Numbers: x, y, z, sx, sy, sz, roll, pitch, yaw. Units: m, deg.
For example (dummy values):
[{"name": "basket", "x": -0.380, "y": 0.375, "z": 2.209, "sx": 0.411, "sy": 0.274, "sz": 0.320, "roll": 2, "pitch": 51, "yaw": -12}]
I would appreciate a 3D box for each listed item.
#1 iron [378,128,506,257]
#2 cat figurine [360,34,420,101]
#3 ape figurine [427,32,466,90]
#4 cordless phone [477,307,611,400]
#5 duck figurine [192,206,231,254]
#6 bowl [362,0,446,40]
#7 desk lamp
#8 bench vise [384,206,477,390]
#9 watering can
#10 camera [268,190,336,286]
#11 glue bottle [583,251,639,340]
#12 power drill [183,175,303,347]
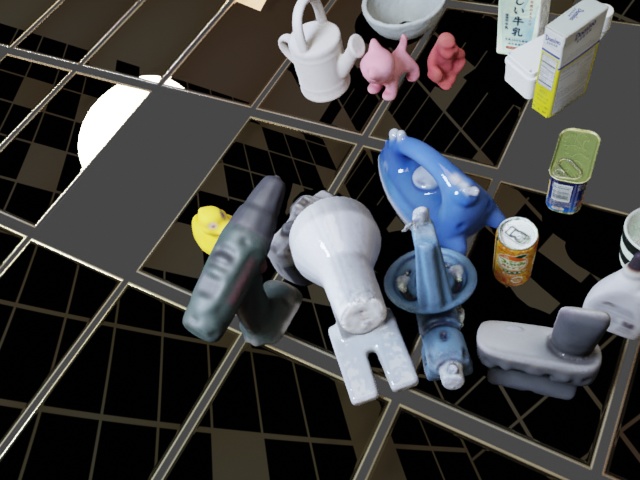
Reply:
[{"name": "iron", "x": 0.161, "y": -0.099, "z": 0.876, "sx": 0.119, "sy": 0.142, "sz": 0.257, "roll": -35, "pitch": 56, "yaw": -10}, {"name": "cat figurine", "x": 0.121, "y": -0.323, "z": 1.047, "sx": 0.067, "sy": 0.118, "sz": 0.128, "roll": 35, "pitch": 71, "yaw": 30}, {"name": "ape figurine", "x": 0.229, "y": -0.335, "z": 1.045, "sx": 0.078, "sy": 0.092, "sz": 0.076, "roll": -21, "pitch": 55, "yaw": -1}, {"name": "cordless phone", "x": 0.264, "y": 0.113, "z": 0.685, "sx": 0.147, "sy": 0.185, "sz": 0.094, "roll": 4, "pitch": 59, "yaw": 17}, {"name": "duck figurine", "x": -0.174, "y": -0.024, "z": 0.942, "sx": 0.104, "sy": 0.086, "sz": 0.077, "roll": 25, "pitch": 66, "yaw": 26}, {"name": "bowl", "x": 0.170, "y": -0.454, "z": 1.148, "sx": 0.167, "sy": 0.075, "sz": 0.167, "roll": -6, "pitch": 56, "yaw": 10}, {"name": "desk lamp", "x": 0.047, "y": 0.077, "z": 0.744, "sx": 0.118, "sy": 0.214, "sz": 0.203, "roll": -20, "pitch": 55, "yaw": 0}, {"name": "bench vise", "x": 0.155, "y": 0.069, "z": 0.719, "sx": 0.121, "sy": 0.220, "sz": 0.207, "roll": -26, "pitch": 55, "yaw": -4}, {"name": "watering can", "x": 0.000, "y": -0.359, "z": 1.054, "sx": 0.172, "sy": 0.194, "sz": 0.101, "roll": -2, "pitch": 57, "yaw": 13}, {"name": "camera", "x": 0.008, "y": 0.003, "z": 0.871, "sx": 0.136, "sy": 0.101, "sz": 0.143, "roll": 32, "pitch": 69, "yaw": 29}, {"name": "glue bottle", "x": 0.373, "y": 0.063, "z": 0.698, "sx": 0.078, "sy": 0.173, "sz": 0.037, "roll": 25, "pitch": 66, "yaw": 27}, {"name": "power drill", "x": -0.093, "y": 0.052, "z": 0.798, "sx": 0.075, "sy": 0.209, "sz": 0.230, "roll": 18, "pitch": 63, "yaw": 24}]
